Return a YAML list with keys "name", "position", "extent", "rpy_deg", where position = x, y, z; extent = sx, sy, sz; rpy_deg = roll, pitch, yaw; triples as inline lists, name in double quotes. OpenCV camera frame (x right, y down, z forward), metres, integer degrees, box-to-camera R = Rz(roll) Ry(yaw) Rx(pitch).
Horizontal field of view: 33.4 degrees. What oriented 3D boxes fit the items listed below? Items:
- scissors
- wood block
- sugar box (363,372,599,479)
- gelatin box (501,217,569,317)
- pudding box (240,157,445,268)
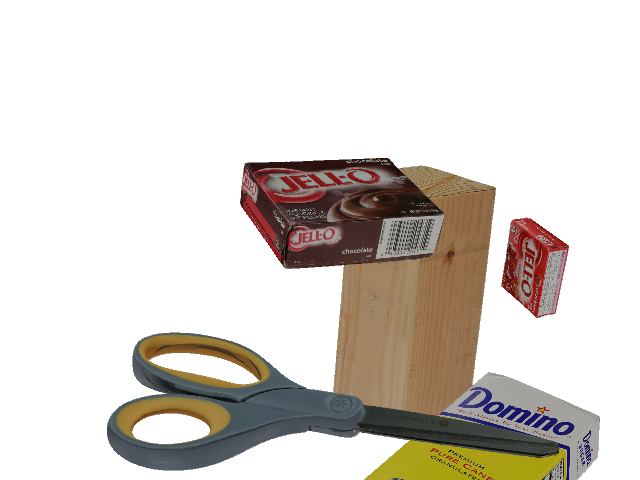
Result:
- name: "scissors"
  position: [-0.006, 0.085, 0.469]
  extent: [0.202, 0.016, 0.096]
  rpy_deg: [16, 33, 23]
- name: "wood block"
  position: [0.078, 0.049, 0.912]
  extent: [0.090, 0.206, 0.090]
  rpy_deg: [-9, 21, -39]
- name: "sugar box"
  position: [0.100, 0.158, 0.706]
  extent: [0.093, 0.048, 0.175]
  rpy_deg: [20, 41, 37]
- name: "gelatin box"
  position: [0.237, 0.029, 1.190]
  extent: [0.030, 0.089, 0.073]
  rpy_deg: [-9, 31, -23]
- name: "pudding box"
  position: [0.013, -0.021, 0.715]
  extent: [0.113, 0.039, 0.090]
  rpy_deg: [-2, 30, -24]
